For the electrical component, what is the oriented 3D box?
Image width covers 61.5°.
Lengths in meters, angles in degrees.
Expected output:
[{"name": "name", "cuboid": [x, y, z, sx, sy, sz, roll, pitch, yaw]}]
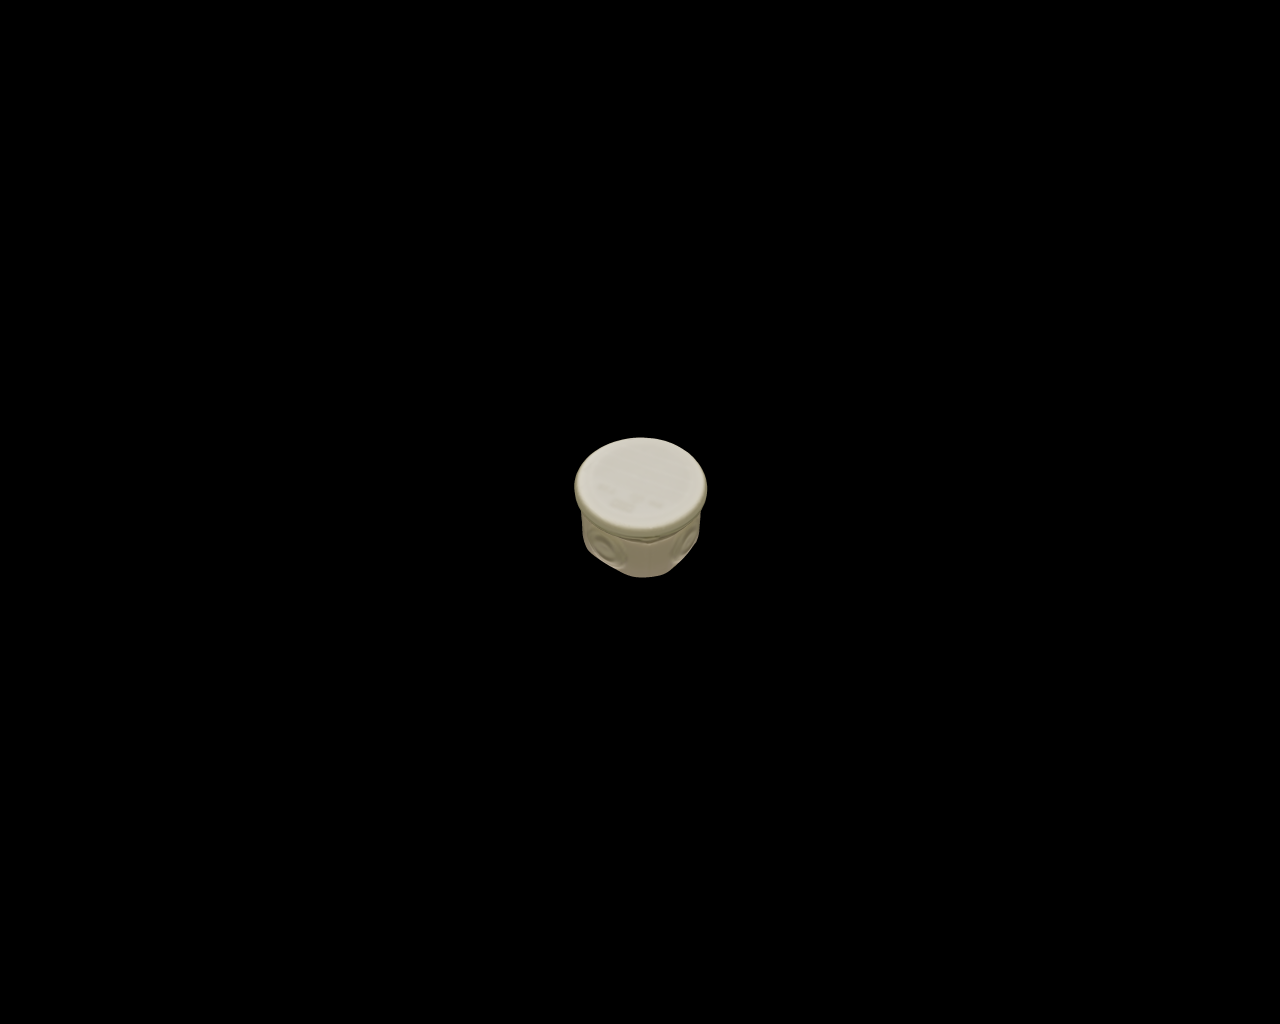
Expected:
[{"name": "electrical component", "cuboid": [0.001, -0.003, 0.650, 0.080, 0.080, 0.050, 0, -42, 0]}]
